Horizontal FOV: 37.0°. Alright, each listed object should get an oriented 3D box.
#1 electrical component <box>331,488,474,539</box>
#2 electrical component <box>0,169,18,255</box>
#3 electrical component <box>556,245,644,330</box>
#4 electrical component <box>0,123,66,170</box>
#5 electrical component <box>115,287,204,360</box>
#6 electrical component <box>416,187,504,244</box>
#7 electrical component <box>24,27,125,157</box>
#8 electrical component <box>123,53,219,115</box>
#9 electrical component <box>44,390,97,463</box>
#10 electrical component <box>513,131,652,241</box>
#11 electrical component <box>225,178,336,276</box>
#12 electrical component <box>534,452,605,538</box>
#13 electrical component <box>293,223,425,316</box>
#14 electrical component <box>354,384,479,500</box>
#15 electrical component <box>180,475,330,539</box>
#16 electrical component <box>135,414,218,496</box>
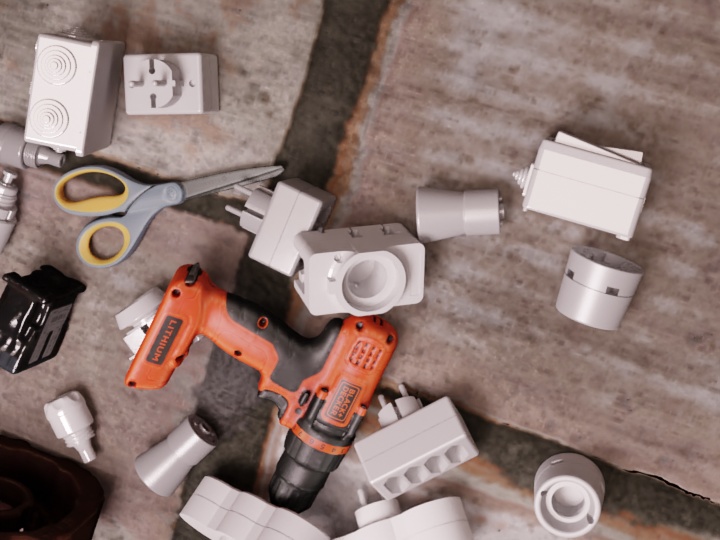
[{"bbox_3d":[0.018,0.208,0.870,0.138,0.052,0.073,-25,66,16],"label":"electrical component"},{"bbox_3d":[-0.311,-0.049,0.912,0.040,0.040,0.078,30,104,7],"label":"electrical component"},{"bbox_3d":[0.177,0.013,0.801,0.055,0.055,0.047,19,106,10],"label":"electrical component"},{"bbox_3d":[-0.277,-0.100,0.899,0.061,0.035,0.035,18,102,7],"label":"electrical component"},{"bbox_3d":[-0.170,0.048,0.892,0.066,0.048,0.055,-33,98,16],"label":"electrical component"},{"bbox_3d":[0.077,-0.043,0.822,0.065,0.044,0.044,-2,98,8],"label":"electrical component"},{"bbox_3d":[-0.225,-0.141,0.848,0.048,0.099,0.099,11,101,-2],"label":"electrical component"},{"bbox_3d":[-0.155,-0.145,0.841,0.066,0.077,0.047,1,99,13],"label":"electrical component"},{"bbox_3d":[-0.246,0.137,0.929,0.035,0.035,0.061,-23,95,15],"label":"electrical component"},{"bbox_3d":[0.161,-0.066,0.787,0.096,0.062,0.061,17,102,10],"label":"electrical component"},{"bbox_3d":[-0.070,-0.043,0.853,0.077,0.047,0.065,26,104,8],"label":"electrical component"},{"bbox_3d":[0.161,0.175,0.832,0.055,0.047,0.055,2,99,13],"label":"electrical component"},{"bbox_3d":[0.000,0.000,0.815,0.089,0.055,0.050,-6,113,-16],"label":"electrical component"},{"bbox_3d":[0.038,0.126,0.851,0.083,0.047,0.075,-28,57,4],"label":"electrical component"},{"bbox_3d":[-0.094,0.221,0.859,0.138,0.052,0.073,12,59,41],"label":"electrical component"},{"bbox_3d":[-0.152,0.153,0.906,0.065,0.044,0.044,-43,87,11],"label":"electrical component"}]
